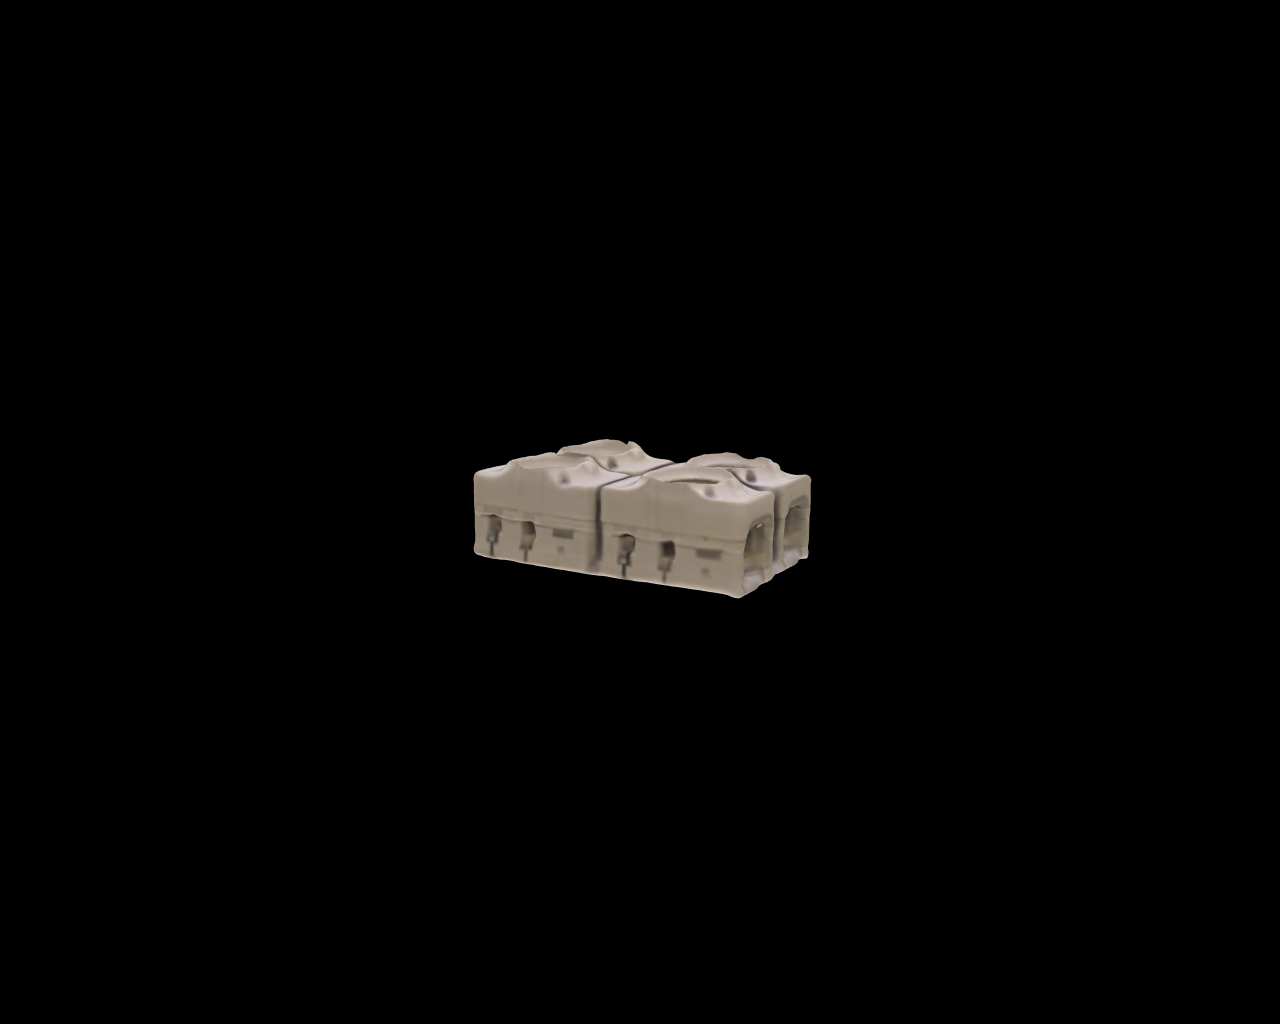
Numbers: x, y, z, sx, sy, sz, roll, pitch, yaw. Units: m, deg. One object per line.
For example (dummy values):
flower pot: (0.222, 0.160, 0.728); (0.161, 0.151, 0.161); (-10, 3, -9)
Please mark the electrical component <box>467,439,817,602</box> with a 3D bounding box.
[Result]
electrical component: (0.001, -0.003, 0.650); (0.186, 0.060, 0.105); (8, 15, 30)
